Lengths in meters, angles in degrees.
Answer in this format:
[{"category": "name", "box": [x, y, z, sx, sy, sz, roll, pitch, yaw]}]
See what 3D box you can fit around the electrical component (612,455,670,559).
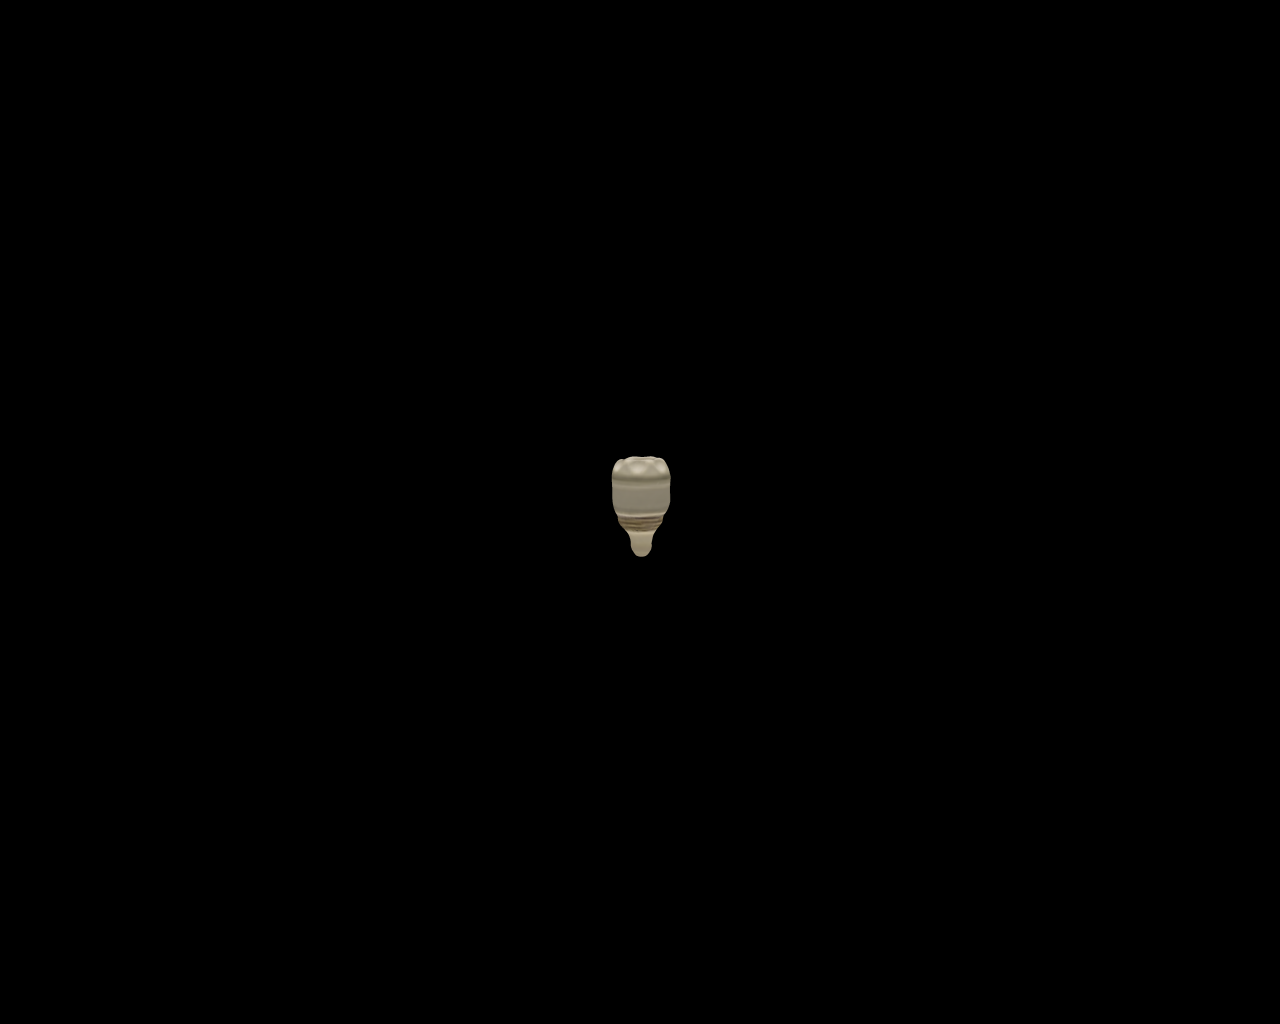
[{"category": "electrical component", "box": [0.001, -0.003, 0.650, 0.035, 0.061, 0.035, 0, 9, 0]}]
